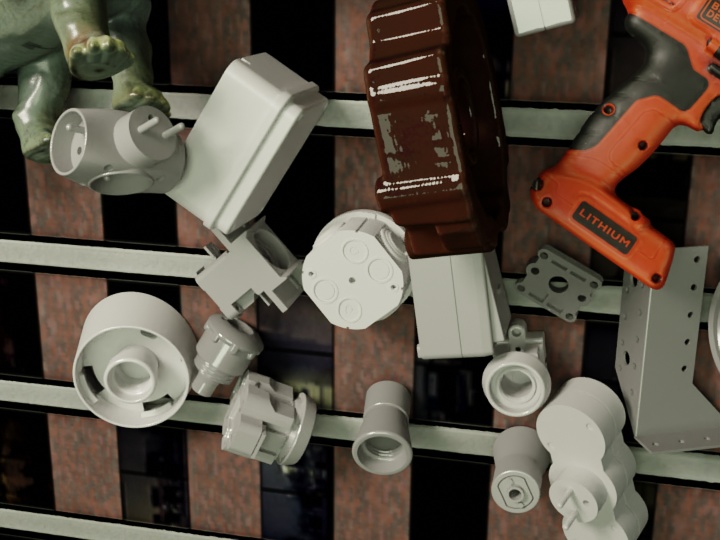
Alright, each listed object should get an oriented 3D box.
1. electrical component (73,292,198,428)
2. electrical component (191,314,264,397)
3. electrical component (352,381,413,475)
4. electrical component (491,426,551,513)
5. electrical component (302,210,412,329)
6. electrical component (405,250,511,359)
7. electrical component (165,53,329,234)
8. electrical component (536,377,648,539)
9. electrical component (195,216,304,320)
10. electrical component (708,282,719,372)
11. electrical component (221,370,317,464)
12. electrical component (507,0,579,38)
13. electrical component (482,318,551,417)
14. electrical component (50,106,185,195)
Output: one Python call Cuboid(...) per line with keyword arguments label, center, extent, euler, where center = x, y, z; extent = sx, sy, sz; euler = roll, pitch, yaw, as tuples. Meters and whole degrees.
Cuboid(label="electrical component", center=(-0.177, 0.072, 0.851), extent=(0.099, 0.064, 0.099), euler=(0, 113, 0))
Cuboid(label="electrical component", center=(-0.107, 0.068, 0.824), extent=(0.048, 0.048, 0.062), euler=(33, 103, 2))
Cuboid(label="electrical component", center=(0.019, 0.114, 0.803), extent=(0.044, 0.065, 0.044), euler=(3, 126, 4))
Cuboid(label="electrical component", center=(0.117, 0.149, 0.791), extent=(0.044, 0.065, 0.044), euler=(4, 109, 12))
Cuboid(label="electrical component", center=(0.000, 0.000, 0.778), extent=(0.080, 0.051, 0.080), euler=(4, 108, 12))
Cuboid(label="electrical component", center=(0.070, 0.008, 0.758), extent=(0.061, 0.061, 0.096), euler=(-4, 106, 15))
Cuboid(label="electrical component", center=(-0.080, -0.088, 0.755), extent=(0.057, 0.078, 0.113), euler=(36, 112, 3))
Cuboid(label="electrical component", center=(0.159, 0.153, 0.764), extent=(0.052, 0.074, 0.138), euler=(1, 118, 39))
Cuboid(label="electrical component", center=(-0.084, 0.000, 0.804), extent=(0.064, 0.042, 0.081), euler=(-39, 95, 24))
Cuboid(label="electrical component", center=(0.271, 0.037, 0.687), extent=(0.060, 0.108, 0.108), euler=(2, 112, -25))
Cuboid(label="electrical component", center=(-0.069, 0.116, 0.824), extent=(0.057, 0.078, 0.058), euler=(21, 111, -14))
Cuboid(label="electrical component", center=(0.132, -0.192, 0.687), extent=(0.077, 0.047, 0.065), euler=(-11, 104, 17))
Cuboid(label="electrical component", center=(0.114, 0.075, 0.773), extent=(0.048, 0.055, 0.066), euler=(-4, 107, 15))
Cuboid(label="electrical component", center=(-0.146, -0.081, 0.695), extent=(0.079, 0.077, 0.044), euler=(-20, 71, 41))
